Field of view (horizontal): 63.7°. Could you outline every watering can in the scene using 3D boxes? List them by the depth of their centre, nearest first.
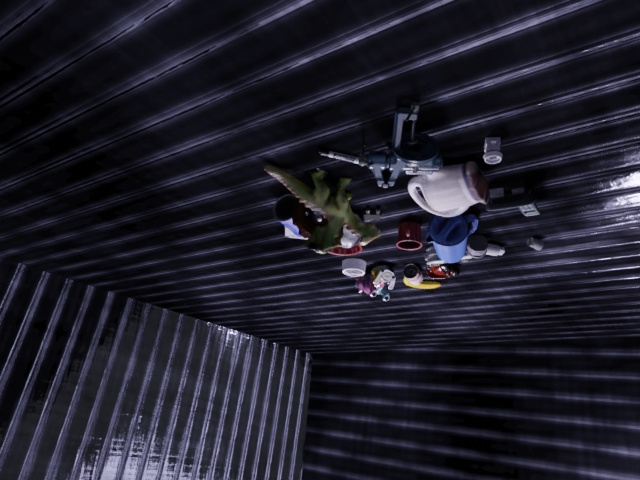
[{"bbox_3d":[0.348,-0.170,1.479,0.223,0.106,0.342,-13,142,34],"label":"watering can"}]

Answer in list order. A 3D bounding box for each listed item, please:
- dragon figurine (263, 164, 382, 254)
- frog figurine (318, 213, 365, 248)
[{"bbox_3d":[0.005,-0.080,1.592,0.409,0.247,0.120,11,160,-18],"label":"dragon figurine"},{"bbox_3d":[0.070,-0.045,1.822,0.159,0.125,0.135,22,119,-15],"label":"frog figurine"}]
